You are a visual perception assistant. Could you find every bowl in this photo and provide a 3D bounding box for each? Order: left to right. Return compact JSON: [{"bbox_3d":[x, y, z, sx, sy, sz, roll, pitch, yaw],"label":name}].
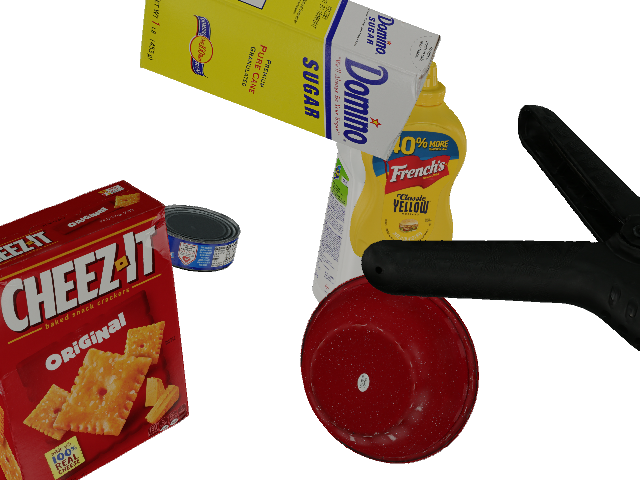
[{"bbox_3d":[0.044,0.109,0.871,0.162,0.162,0.055,0,5,27],"label":"bowl"}]

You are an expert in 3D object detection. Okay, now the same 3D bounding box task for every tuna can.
[{"bbox_3d":[-0.122,-0.002,1.022,0.086,0.034,0.086,12,21,-5],"label":"tuna can"}]

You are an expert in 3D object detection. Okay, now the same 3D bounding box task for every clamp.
[{"bbox_3d":[0.135,0.013,0.487,0.210,0.036,0.164,31,49,31],"label":"clamp"}]

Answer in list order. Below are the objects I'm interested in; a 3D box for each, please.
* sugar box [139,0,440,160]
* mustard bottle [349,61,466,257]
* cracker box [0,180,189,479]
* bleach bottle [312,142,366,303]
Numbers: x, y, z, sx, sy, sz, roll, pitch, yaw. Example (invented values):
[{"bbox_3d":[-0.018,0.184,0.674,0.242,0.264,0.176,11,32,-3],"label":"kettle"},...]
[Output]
[{"bbox_3d":[-0.023,-0.118,0.672,0.176,0.048,0.093,22,-31,1],"label":"sugar box"},{"bbox_3d":[0.084,-0.073,0.982,0.096,0.192,0.058,3,29,-7],"label":"mustard bottle"},{"bbox_3d":[-0.194,0.081,0.853,0.163,0.214,0.072,-26,37,-36],"label":"cracker box"},{"bbox_3d":[0.045,-0.040,1.240,0.068,0.251,0.103,-1,21,-23],"label":"bleach bottle"}]
